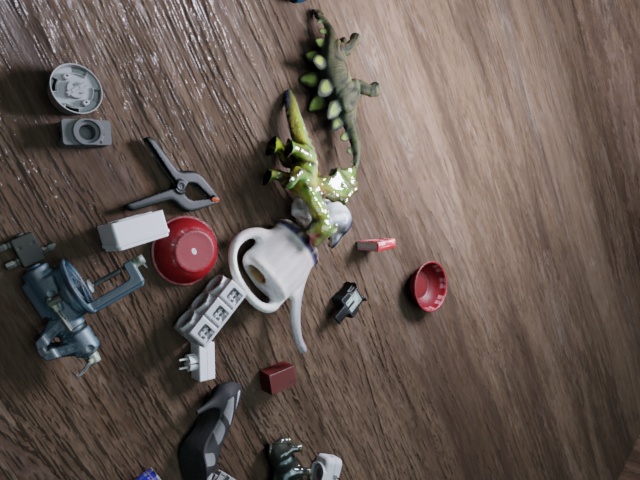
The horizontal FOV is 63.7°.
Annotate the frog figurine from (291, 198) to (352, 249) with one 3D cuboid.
[{"bbox_3d":[0.004,-0.068,1.355,0.158,0.121,0.140,45,31,-19],"label":"frog figurine"}]

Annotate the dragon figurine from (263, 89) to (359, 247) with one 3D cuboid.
[{"bbox_3d":[-0.008,-0.183,1.312,0.241,0.120,0.418,21,61,-29],"label":"dragon figurine"}]

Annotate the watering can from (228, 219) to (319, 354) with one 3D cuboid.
[{"bbox_3d":[-0.085,0.097,1.280,0.228,0.103,0.343,-48,115,-29],"label":"watering can"}]
